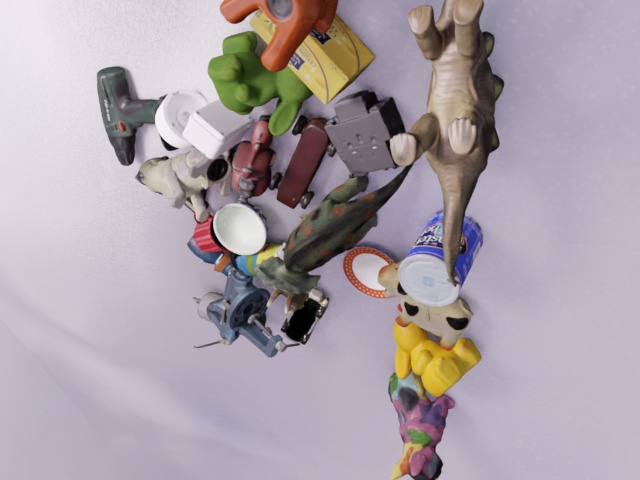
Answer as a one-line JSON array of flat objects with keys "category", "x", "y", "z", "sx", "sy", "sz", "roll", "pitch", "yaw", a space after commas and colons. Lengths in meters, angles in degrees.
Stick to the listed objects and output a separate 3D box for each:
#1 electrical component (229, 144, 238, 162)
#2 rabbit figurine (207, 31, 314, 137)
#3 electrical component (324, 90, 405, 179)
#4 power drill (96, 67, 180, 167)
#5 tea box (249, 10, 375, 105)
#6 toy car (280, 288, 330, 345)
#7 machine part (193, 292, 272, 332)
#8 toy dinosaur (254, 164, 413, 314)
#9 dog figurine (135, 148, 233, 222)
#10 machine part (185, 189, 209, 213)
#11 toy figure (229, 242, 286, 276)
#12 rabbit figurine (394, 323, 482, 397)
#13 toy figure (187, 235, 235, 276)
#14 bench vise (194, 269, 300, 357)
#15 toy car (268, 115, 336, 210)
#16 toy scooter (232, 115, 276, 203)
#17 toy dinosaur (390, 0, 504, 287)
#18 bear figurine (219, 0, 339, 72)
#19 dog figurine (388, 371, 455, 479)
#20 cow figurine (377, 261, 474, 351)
[{"category": "electrical component", "x": -0.189, "y": -0.191, "z": 1.085, "sx": 0.063, "sy": 0.021, "sz": 0.094, "roll": -27, "pitch": 106, "yaw": 45}, {"category": "rabbit figurine", "x": -0.080, "y": -0.254, "z": 0.892, "sx": 0.170, "sy": 0.121, "sz": 0.158, "roll": 3, "pitch": 131, "yaw": 15}, {"category": "electrical component", "x": 0.077, "y": -0.176, "z": 0.884, "sx": 0.115, "sy": 0.058, "sz": 0.134, "roll": -11, "pitch": 118, "yaw": 38}, {"category": "power drill", "x": -0.379, "y": -0.245, "z": 1.142, "sx": 0.208, "sy": 0.086, "sz": 0.231, "roll": 20, "pitch": 132, "yaw": 32}, {"category": "tea box", "x": -0.010, "y": -0.301, "z": 0.812, "sx": 0.169, "sy": 0.098, "sz": 0.068, "roll": 45, "pitch": 138, "yaw": -7}, {"category": "toy car", "x": -0.036, "y": 0.177, "z": 1.257, "sx": 0.073, "sy": 0.056, "sz": 0.201, "roll": 30, "pitch": 134, "yaw": 3}, {"category": "machine part", "x": -0.228, "y": 0.195, "z": 1.394, "sx": 0.243, "sy": 0.079, "sz": 0.079, "roll": 17, "pitch": 132, "yaw": 22}, {"category": "toy dinosaur", "x": 0.005, "y": -0.002, "z": 0.981, "sx": 0.131, "sy": 0.192, "sz": 0.404, "roll": 40, "pitch": 139, "yaw": -2}, {"category": "dog figurine", "x": -0.280, "y": -0.151, "z": 1.101, "sx": 0.191, "sy": 0.172, "sz": 0.121, "roll": 38, "pitch": 171, "yaw": 34}, {"category": "machine part", "x": -0.277, "y": -0.109, "z": 1.206, "sx": 0.084, "sy": 0.039, "sz": 0.138, "roll": 43, "pitch": 140, "yaw": 9}, {"category": "toy figure", "x": -0.110, "y": 0.047, "z": 1.187, "sx": 0.180, "sy": 0.082, "sz": 0.089, "roll": -2, "pitch": 134, "yaw": 31}, {"category": "rabbit figurine", "x": 0.217, "y": 0.225, "z": 1.099, "sx": 0.173, "sy": 0.122, "sz": 0.162, "roll": 48, "pitch": 148, "yaw": 13}, {"category": "toy figure", "x": -0.247, "y": 0.040, "z": 1.294, "sx": 0.154, "sy": 0.058, "sz": 0.064, "roll": 39, "pitch": 144, "yaw": -6}, {"category": "bench vise", "x": -0.168, "y": 0.195, "z": 1.245, "sx": 0.241, "sy": 0.129, "sz": 0.223, "roll": 37, "pitch": 115, "yaw": 30}, {"category": "toy car", "x": -0.029, "y": -0.140, "z": 0.992, "sx": 0.089, "sy": 0.053, "sz": 0.202, "roll": 27, "pitch": 133, "yaw": -1}, {"category": "toy scooter", "x": -0.127, "y": -0.132, "z": 1.003, "sx": 0.075, "sy": 0.135, "sz": 0.183, "roll": 18, "pitch": 135, "yaw": -4}, {"category": "toy dinosaur", "x": 0.182, "y": -0.146, "z": 0.707, "sx": 0.105, "sy": 0.198, "sz": 0.470, "roll": 14, "pitch": 107, "yaw": 31}, {"category": "bear figurine", "x": -0.019, "y": -0.333, "z": 0.719, "sx": 0.120, "sy": 0.196, "sz": 0.132, "roll": 47, "pitch": 136, "yaw": -13}, {"category": "dog figurine", "x": 0.201, "y": 0.407, "z": 1.163, "sx": 0.191, "sy": 0.219, "sz": 0.108, "roll": 46, "pitch": 134, "yaw": -7}, {"category": "cow figurine", "x": 0.195, "y": 0.108, "z": 1.008, "sx": 0.195, "sy": 0.085, "sz": 0.127, "roll": 30, "pitch": 119, "yaw": -1}]
